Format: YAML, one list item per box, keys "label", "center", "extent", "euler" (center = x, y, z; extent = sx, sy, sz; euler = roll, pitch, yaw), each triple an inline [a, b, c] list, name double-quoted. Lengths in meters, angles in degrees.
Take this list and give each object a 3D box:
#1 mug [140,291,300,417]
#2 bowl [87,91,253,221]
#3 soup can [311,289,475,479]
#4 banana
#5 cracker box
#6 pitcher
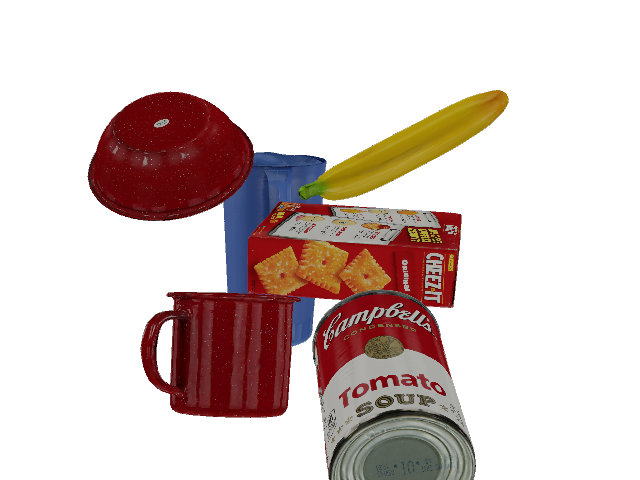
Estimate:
- label: "mug"
  center: [-0.070, 0.077, 0.728]
  extent: [0.117, 0.081, 0.093]
  euler: [7, -7, -43]
- label: "bowl"
  center: [-0.146, -0.092, 1.011]
  extent: [0.162, 0.162, 0.055]
  euler: [-3, -45, 3]
- label: "soup can"
  center: [0.033, 0.079, 0.516]
  extent: [0.068, 0.068, 0.102]
  euler: [0, 29, -5]
- label: "banana"
  center: [0.076, -0.078, 0.945]
  extent: [0.198, 0.037, 0.069]
  euler: [-27, 7, 11]
- label: "cracker box"
  center: [0.042, 0.014, 1.149]
  extent: [0.214, 0.072, 0.164]
  euler: [4, 15, 8]
- label: "pitcher"
  center: [-0.061, 0.011, 1.356]
  extent: [0.145, 0.243, 0.148]
  euler: [10, 14, 37]
